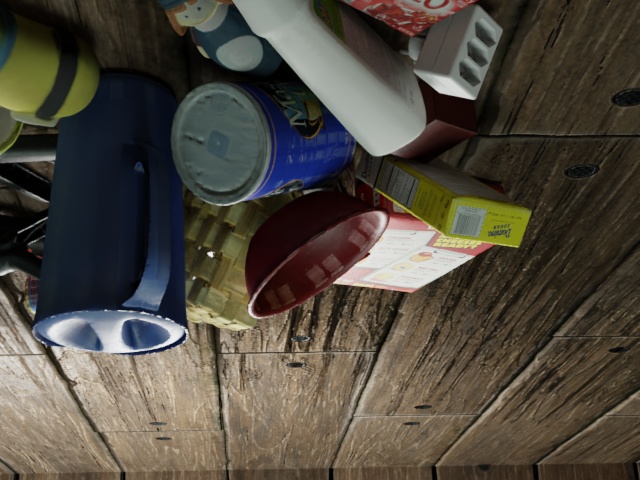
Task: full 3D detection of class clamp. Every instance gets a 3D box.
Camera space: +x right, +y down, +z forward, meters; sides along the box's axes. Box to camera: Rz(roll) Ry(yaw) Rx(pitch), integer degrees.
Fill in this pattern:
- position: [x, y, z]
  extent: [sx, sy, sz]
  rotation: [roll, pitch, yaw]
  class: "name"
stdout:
- position: [-0.342, -0.083, 1.082]
  extent: [0.209, 0.036, 0.165]
  rotation: [7, 159, -23]
  class: "clamp"
- position: [-0.325, 0.013, 1.137]
  extent: [0.171, 0.120, 0.039]
  rotation: [-13, 135, 10]
  class: "clamp"

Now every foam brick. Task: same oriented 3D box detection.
- position: [0.103, -0.115, 1.016]
  extent: [0.052, 0.051, 0.078]
  rotation: [14, 153, -33]
  class: "foam brick"

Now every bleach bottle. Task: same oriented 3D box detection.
- position: [-0.003, -0.165, 0.843]
  extent: [0.068, 0.102, 0.250]
  rotation: [-29, 143, 19]
  class: "bleach bottle"

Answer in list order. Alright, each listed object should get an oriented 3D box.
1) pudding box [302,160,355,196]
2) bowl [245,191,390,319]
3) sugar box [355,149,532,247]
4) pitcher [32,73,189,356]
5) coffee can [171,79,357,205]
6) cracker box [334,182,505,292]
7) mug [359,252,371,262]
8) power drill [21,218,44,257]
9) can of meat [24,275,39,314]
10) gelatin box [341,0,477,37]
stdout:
- position: [0.010, -0.069, 1.070]
  extent: [0.039, 0.090, 0.113]
  rotation: [-6, 158, 12]
  class: "pudding box"
- position: [-0.014, 0.004, 1.001]
  extent: [0.162, 0.055, 0.162]
  rotation: [-33, 162, -12]
  class: "bowl"
- position: [0.117, -0.047, 1.057]
  extent: [0.093, 0.048, 0.176]
  rotation: [8, -165, -30]
  class: "sugar box"
- position: [-0.178, -0.027, 0.956]
  extent: [0.149, 0.243, 0.145]
  rotation: [-8, 158, 14]
  class: "pitcher"
- position: [-0.047, -0.089, 0.935]
  extent: [0.103, 0.103, 0.140]
  rotation: [-18, 178, 35]
  class: "coffee can"
- position: [0.093, -0.008, 1.256]
  extent: [0.164, 0.072, 0.214]
  rotation: [8, 155, -25]
  class: "cracker box"
- position: [-0.008, 0.001, 1.143]
  extent: [0.093, 0.081, 0.117]
  rotation: [-25, -178, 22]
  class: "mug"
- position: [-0.366, 0.008, 1.284]
  extent: [0.187, 0.057, 0.185]
  rotation: [9, 152, -33]
  class: "power drill"
- position: [-0.296, 0.066, 1.289]
  extent: [0.084, 0.057, 0.102]
  rotation: [-11, 158, 13]
  class: "can of meat"
- position: [0.068, -0.199, 0.831]
  extent: [0.089, 0.030, 0.073]
  rotation: [18, 151, -41]
  class: "gelatin box"
